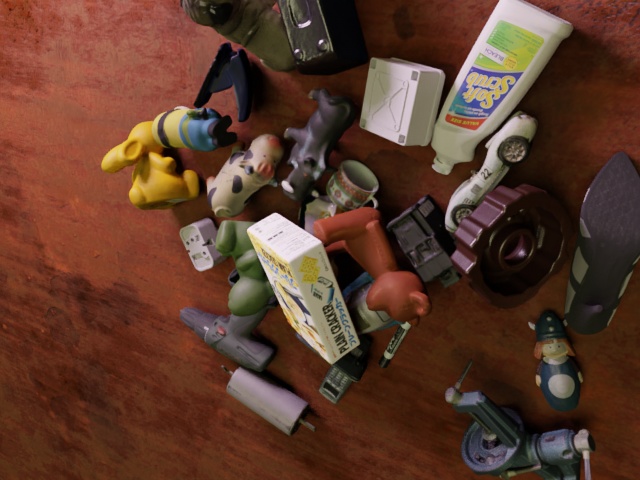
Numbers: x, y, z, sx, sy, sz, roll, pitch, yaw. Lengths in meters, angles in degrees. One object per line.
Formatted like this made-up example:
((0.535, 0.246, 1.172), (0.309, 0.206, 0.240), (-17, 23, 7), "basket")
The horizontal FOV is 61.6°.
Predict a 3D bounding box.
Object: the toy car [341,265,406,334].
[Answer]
((0.086, 0.112, 0.929), (0.162, 0.103, 0.109), (-32, 91, 32), "toy car")

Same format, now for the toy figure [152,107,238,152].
((-0.233, -0.202, 0.978), (0.180, 0.089, 0.082), (18, 111, 42), "toy figure")

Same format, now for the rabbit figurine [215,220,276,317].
((-0.120, 0.058, 1.002), (0.159, 0.121, 0.170), (5, 82, -15), "rabbit figurine")

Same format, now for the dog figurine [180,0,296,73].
((-0.103, -0.318, 0.817), (0.172, 0.190, 0.121), (40, 122, 8), "dog figurine")

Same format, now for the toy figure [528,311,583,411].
((0.367, 0.187, 0.831), (0.064, 0.058, 0.154), (-18, 103, -11), "toy figure")

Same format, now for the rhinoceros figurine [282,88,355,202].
((-0.003, -0.150, 0.869), (0.190, 0.073, 0.112), (-58, 44, 26), "rhinoceros figurine")

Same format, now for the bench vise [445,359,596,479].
((0.302, 0.313, 0.863), (0.240, 0.129, 0.224), (45, 145, -15), "bench vise")

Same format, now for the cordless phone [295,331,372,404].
((0.011, 0.236, 1.039), (0.147, 0.089, 0.184), (35, 139, 13), "cordless phone")

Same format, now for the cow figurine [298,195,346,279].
((-0.003, -0.001, 0.955), (0.098, 0.068, 0.167), (20, 114, 28), "cow figurine")

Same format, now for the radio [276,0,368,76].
((-0.008, -0.360, 0.784), (0.073, 0.131, 0.229), (-12, 103, 29), "radio")

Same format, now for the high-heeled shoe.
((0.398, 0.012, 0.759), (0.086, 0.145, 0.248), (13, 85, 19), "high-heeled shoe")

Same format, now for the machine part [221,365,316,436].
((-0.110, 0.335, 1.137), (0.243, 0.079, 0.079), (28, 119, 17), "machine part")

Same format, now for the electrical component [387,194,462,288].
((0.174, 0.005, 0.830), (0.058, 0.115, 0.134), (-37, 87, 30), "electrical component")

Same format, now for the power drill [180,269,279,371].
((-0.180, 0.154, 1.105), (0.232, 0.086, 0.207), (35, 118, 12), "power drill")

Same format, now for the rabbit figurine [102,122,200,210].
((-0.338, -0.148, 1.051), (0.122, 0.162, 0.173), (-12, 85, 44), "rabbit figurine")

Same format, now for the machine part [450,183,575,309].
((0.270, 0.007, 0.756), (0.056, 0.179, 0.179), (-129, 41, -58), "machine part")

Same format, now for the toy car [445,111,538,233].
((0.244, -0.093, 0.781), (0.056, 0.073, 0.201), (36, 121, 9), "toy car")

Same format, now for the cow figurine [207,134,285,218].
((-0.131, -0.111, 0.944), (0.085, 0.127, 0.195), (24, 129, -30), "cow figurine")

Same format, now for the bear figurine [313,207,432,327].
((0.080, 0.052, 0.832), (0.120, 0.132, 0.196), (103, 146, -71), "bear figurine")

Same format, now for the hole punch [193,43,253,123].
((-0.146, -0.263, 0.904), (0.092, 0.142, 0.115), (24, 109, -8), "hole punch")
